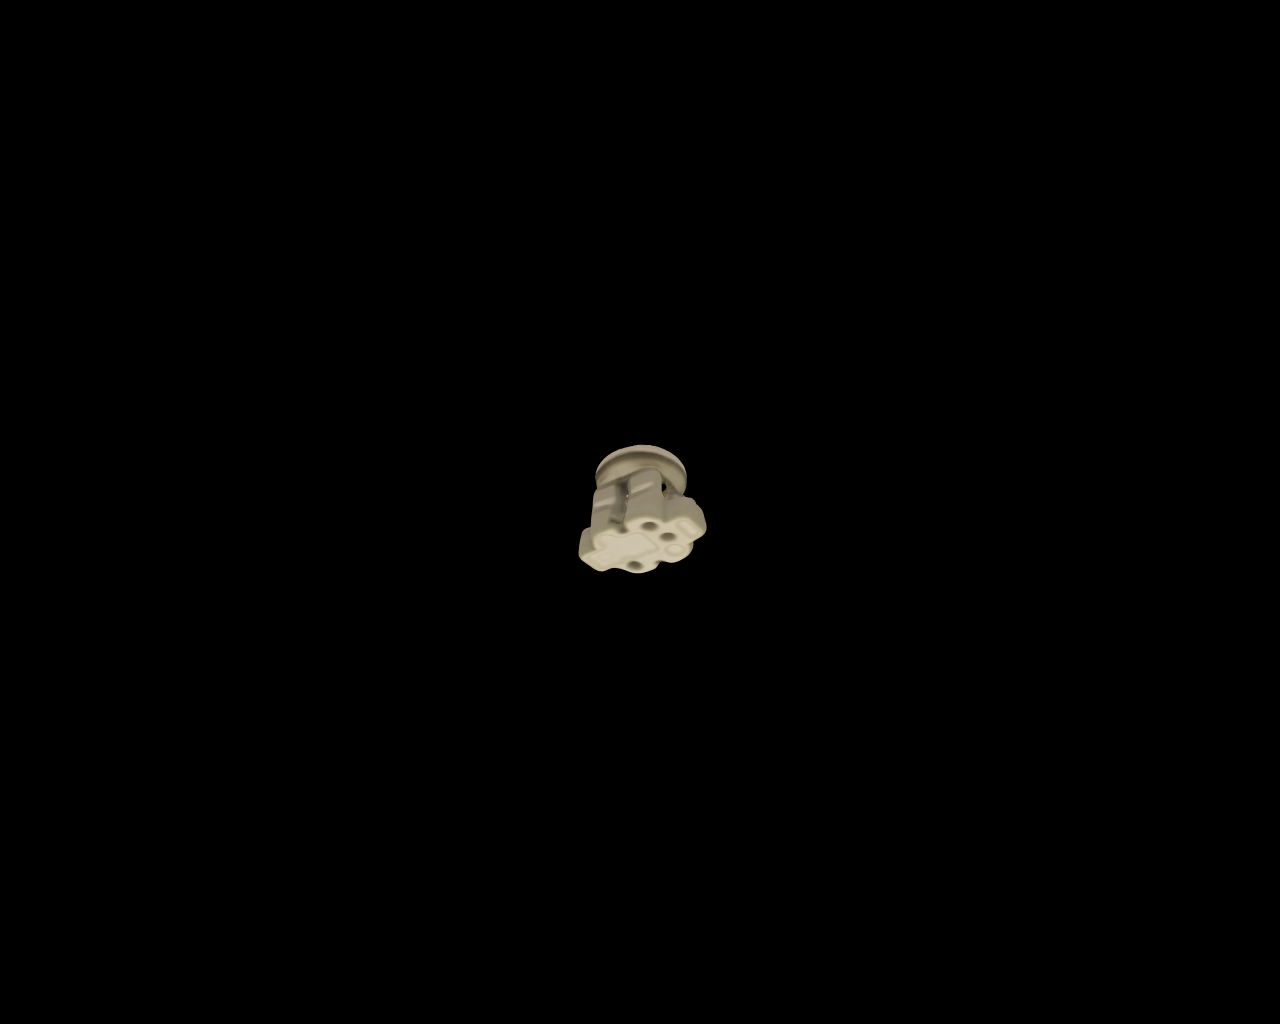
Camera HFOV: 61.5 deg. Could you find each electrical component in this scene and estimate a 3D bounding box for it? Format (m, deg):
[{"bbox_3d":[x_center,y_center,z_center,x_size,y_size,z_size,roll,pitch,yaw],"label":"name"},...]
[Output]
[{"bbox_3d":[0.001,-0.003,0.650,0.078,0.057,0.058,-21,-40,26],"label":"electrical component"}]
